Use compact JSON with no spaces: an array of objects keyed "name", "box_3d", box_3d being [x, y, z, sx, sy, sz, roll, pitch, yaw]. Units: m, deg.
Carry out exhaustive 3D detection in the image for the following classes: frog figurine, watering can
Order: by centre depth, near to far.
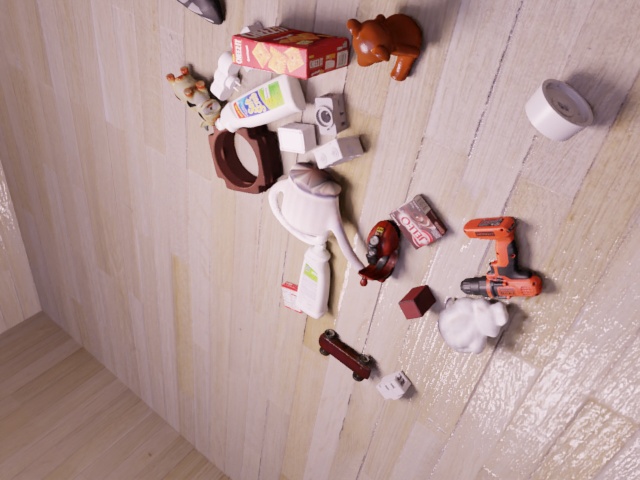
[{"name":"frog figurine","box_3d":[0.362,0.201,1.210,0.158,0.123,0.137,-9,90,56]},{"name":"watering can","box_3d":[0.004,-0.069,1.362,0.350,0.105,0.219,33,132,21]}]
